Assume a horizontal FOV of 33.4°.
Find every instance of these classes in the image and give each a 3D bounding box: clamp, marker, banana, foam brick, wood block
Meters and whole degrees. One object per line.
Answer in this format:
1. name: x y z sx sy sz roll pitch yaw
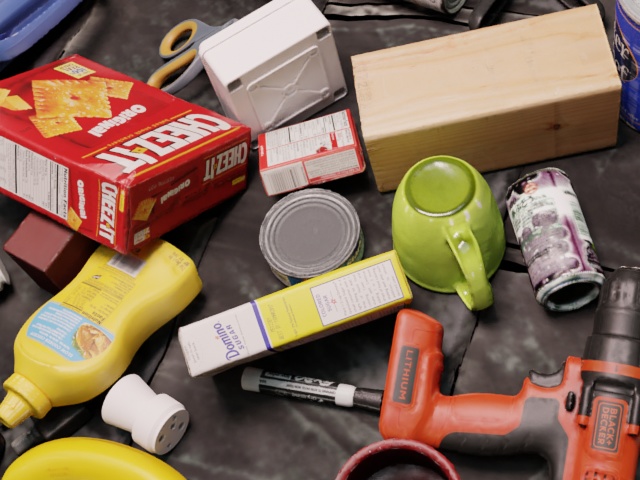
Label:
1. clamp: 0.205 -0.254 0.995 0.120 0.039 0.171 7 61 6
2. marker: -0.003 0.119 0.841 0.121 0.020 0.020 7 63 17
3. banana: -0.166 0.191 0.831 0.198 0.037 0.069 3 79 16
4. foam brick: -0.225 0.014 0.919 0.051 0.078 0.053 27 70 23
5. wood block: 0.138 -0.117 0.901 0.206 0.091 0.090 -11 60 7

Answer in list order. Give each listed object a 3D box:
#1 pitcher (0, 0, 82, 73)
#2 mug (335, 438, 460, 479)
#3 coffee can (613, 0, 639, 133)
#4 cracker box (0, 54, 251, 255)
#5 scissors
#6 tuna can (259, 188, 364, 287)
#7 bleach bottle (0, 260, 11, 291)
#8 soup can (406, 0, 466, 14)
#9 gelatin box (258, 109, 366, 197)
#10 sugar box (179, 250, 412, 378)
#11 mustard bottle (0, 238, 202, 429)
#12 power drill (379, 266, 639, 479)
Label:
1. pitcher: -0.288 -0.274 1.072 0.149 0.145 0.242 47 73 -3
2. mug: 0.071 0.196 0.740 0.117 0.081 0.093 7 65 18
3. coffee can: 0.289 -0.162 0.862 0.103 0.140 0.103 -6 60 10
4. cracker box: -0.192 -0.084 0.929 0.214 0.072 0.163 24 35 25
5. scissors: -0.089 -0.205 1.005 0.202 0.016 0.096 -34 43 21
6. tuna can: -0.006 0.001 0.901 0.086 0.033 0.086 -6 60 10
7. bleach bottle: -0.395 0.074 0.936 0.250 0.068 0.103 -25 59 -5
8. soup can: 0.089 -0.260 1.008 0.102 0.068 0.068 25 69 24
9. gelatin box: -0.008 -0.076 0.933 0.089 0.030 0.073 -15 31 4
10. sugar box: -0.017 0.059 0.832 0.176 0.093 0.048 -18 83 1
11. mustard bottle: -0.189 0.076 0.867 0.096 0.058 0.191 23 57 30
12. power drill: 0.145 0.099 0.777 0.188 0.057 0.184 7 77 20
